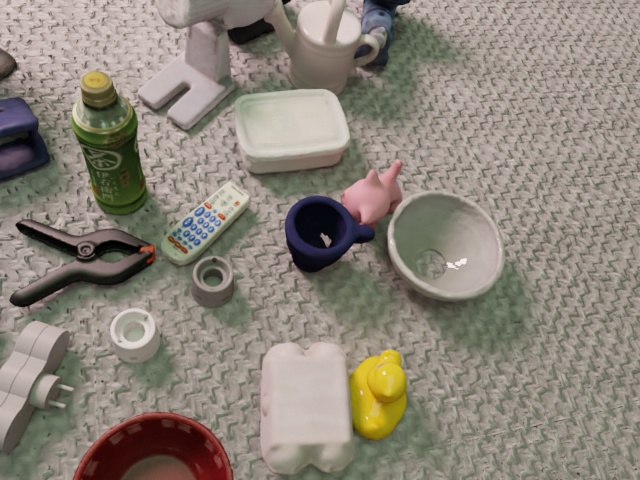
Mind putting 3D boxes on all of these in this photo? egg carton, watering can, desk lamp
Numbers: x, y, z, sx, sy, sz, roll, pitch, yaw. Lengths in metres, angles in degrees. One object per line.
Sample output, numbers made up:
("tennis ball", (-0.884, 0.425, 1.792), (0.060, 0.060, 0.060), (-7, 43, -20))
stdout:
("egg carton", (-0.016, 0.192, 0.664), (0.107, 0.069, 0.150), (2, 62, -11))
("watering can", (0.005, -0.317, 0.873), (0.173, 0.194, 0.101), (-7, 64, -16))
("desk lamp", (-0.161, -0.301, 0.817), (0.118, 0.213, 0.203), (33, 60, 7))

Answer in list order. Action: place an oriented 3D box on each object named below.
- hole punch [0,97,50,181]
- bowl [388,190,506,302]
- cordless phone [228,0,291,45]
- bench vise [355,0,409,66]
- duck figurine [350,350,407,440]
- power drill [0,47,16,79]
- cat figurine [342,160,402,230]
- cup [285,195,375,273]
("hole punch", (-0.425, -0.142, 0.743), (0.109, 0.091, 0.101), (-27, 71, -24))
("bowl", (0.165, 0.018, 0.795), (0.167, 0.074, 0.167), (5, 61, -9))
("cordless phone", (-0.108, -0.421, 0.909), (0.094, 0.185, 0.148), (44, 62, 13))
("bench vise", (0.119, -0.409, 0.933), (0.122, 0.219, 0.207), (-4, 63, -14))
("duck figurine", (0.074, 0.180, 0.681), (0.077, 0.086, 0.104), (17, 60, -2))
("power drill", (-0.482, -0.310, 0.754), (0.229, 0.208, 0.076), (32, 60, 6))
("cat figurine", (0.075, -0.062, 0.794), (0.067, 0.117, 0.128), (38, 61, 10))
("cup", (0.007, 0.003, 0.757), (0.118, 0.095, 0.091), (4, 61, -10))
